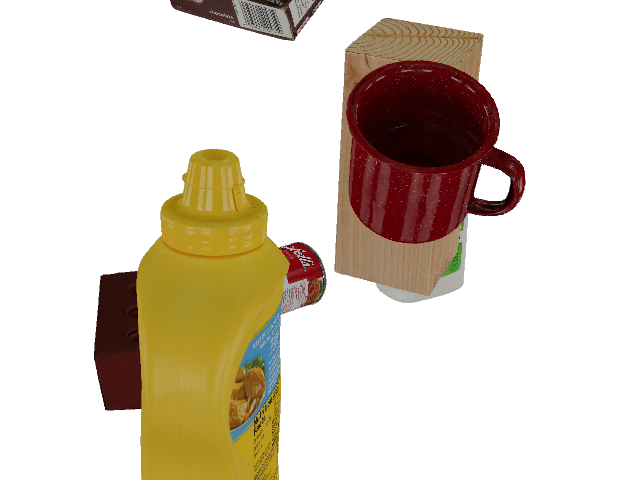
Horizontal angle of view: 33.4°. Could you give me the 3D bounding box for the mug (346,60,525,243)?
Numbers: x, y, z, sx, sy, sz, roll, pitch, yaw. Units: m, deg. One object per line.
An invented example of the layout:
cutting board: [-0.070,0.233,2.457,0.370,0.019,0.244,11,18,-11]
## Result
mug: [0.071,-0.048,0.669,0.117,0.093,0.081,19,-35,11]

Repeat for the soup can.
soup can: [-0.054,0.045,1.087,0.102,0.068,0.069,-16,11,-42]

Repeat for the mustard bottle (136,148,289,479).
mustard bottle: [-0.043,0.056,0.436,0.058,0.192,0.096,8,24,11]

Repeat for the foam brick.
foam brick: [-0.115,0.064,0.689,0.053,0.051,0.078,-5,38,-5]

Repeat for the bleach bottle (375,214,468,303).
bleach bottle: [0.117,-0.062,1.178,0.102,0.251,0.068,-12,26,-30]

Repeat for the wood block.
wood block: [0.072,-0.070,0.900,0.091,0.206,0.090,14,33,19]

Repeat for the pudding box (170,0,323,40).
pudding box: [-0.048,-0.202,0.798,0.114,0.090,0.039,21,-28,22]
